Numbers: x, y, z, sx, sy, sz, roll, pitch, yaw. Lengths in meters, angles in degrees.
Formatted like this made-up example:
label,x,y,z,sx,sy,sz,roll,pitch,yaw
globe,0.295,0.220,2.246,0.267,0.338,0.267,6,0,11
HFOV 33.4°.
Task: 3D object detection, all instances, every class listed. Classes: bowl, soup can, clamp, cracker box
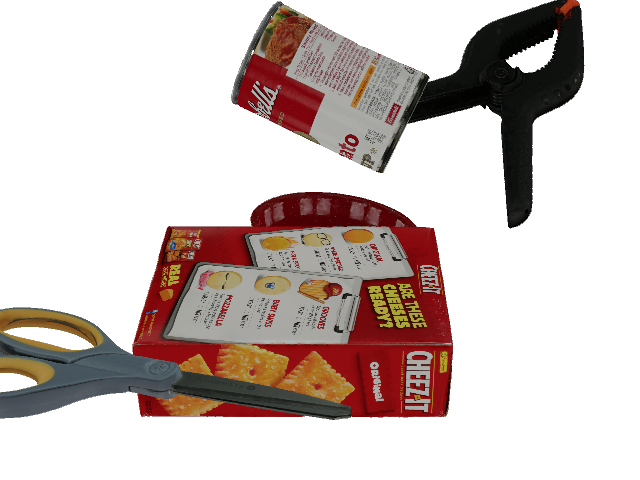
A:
label,x,y,z,sx,sy,sz,roll,pitch,yaw
bowl,0.012,0.010,1.013,0.162,0.055,0.162,5,24,-3
soup can,0.006,-0.092,0.646,0.102,0.068,0.068,26,1,1
clamp,0.142,-0.107,0.807,0.165,0.209,0.036,40,-21,28
cracker box,-0.018,0.057,0.784,0.213,0.072,0.164,0,30,1

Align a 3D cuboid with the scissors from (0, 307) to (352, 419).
label,x,y,z,sx,sy,sz,roll,pitch,yaw
scissors,-0.095,0.073,0.513,0.202,0.016,0.096,16,29,26
